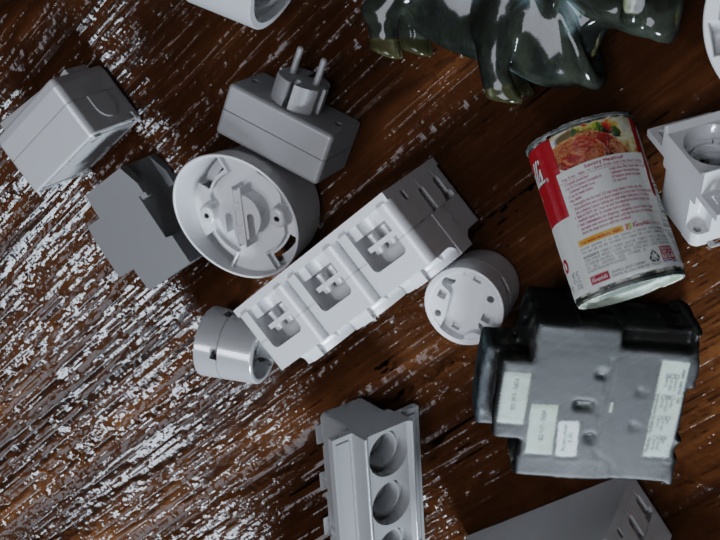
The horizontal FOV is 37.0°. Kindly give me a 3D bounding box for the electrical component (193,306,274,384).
[{"bbox_3d":[-0.095,0.059,0.827,0.047,0.055,0.055,11,114,18],"label":"electrical component"}]

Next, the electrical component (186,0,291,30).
[{"bbox_3d":[-0.059,-0.204,0.676,0.060,0.108,0.108,29,120,6],"label":"electrical component"}]

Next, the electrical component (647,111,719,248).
[{"bbox_3d":[0.204,-0.052,0.625,0.042,0.081,0.063,-16,136,-7],"label":"electrical component"}]

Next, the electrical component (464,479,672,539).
[{"bbox_3d":[0.135,0.212,0.754,0.150,0.089,0.061,-31,94,32],"label":"electrical component"}]

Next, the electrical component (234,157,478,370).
[{"bbox_3d":[0.000,0.000,0.735,0.150,0.089,0.061,-37,91,32],"label":"electrical component"}]

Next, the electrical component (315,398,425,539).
[{"bbox_3d":[0.006,0.163,0.808,0.063,0.079,0.121,22,122,50],"label":"electrical component"}]

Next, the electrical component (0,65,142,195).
[{"bbox_3d":[-0.228,-0.106,0.820,0.096,0.062,0.061,-36,91,32],"label":"electrical component"}]

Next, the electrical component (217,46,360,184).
[{"bbox_3d":[-0.043,-0.114,0.736,0.083,0.047,0.075,29,119,13],"label":"electrical component"}]

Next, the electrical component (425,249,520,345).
[{"bbox_3d":[0.078,0.016,0.729,0.055,0.047,0.055,9,114,23],"label":"electrical component"}]

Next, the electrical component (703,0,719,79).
[{"bbox_3d":[0.244,-0.139,0.577,0.108,0.060,0.108,10,114,23],"label":"electrical component"}]

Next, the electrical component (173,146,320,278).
[{"bbox_3d":[-0.080,-0.043,0.772,0.099,0.064,0.099,10,114,23],"label":"electrical component"}]
